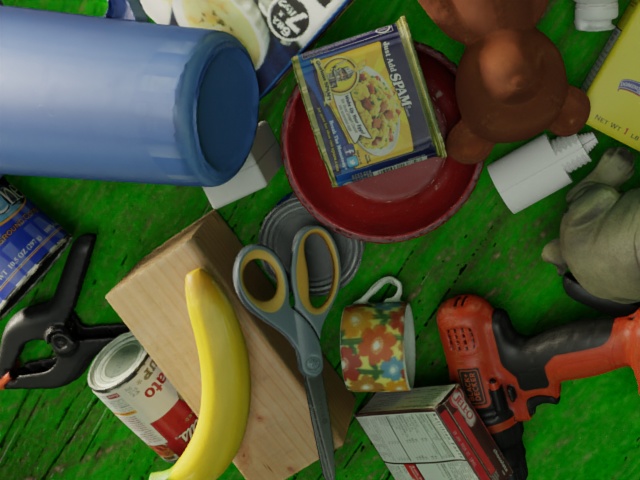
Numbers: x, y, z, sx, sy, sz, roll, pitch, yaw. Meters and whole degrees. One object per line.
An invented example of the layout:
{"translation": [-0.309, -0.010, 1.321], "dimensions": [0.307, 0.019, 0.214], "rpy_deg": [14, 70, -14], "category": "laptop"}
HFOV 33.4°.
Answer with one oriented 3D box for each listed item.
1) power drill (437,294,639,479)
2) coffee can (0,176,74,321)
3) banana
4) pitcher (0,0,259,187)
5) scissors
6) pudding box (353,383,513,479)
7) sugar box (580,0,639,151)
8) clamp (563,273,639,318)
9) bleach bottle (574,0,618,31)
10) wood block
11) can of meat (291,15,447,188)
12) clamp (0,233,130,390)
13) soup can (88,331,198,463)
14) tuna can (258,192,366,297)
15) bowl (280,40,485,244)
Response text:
{"translation": [0.196, 0.123, 0.848], "dimensions": [0.188, 0.057, 0.184], "rpy_deg": [-8, 112, 24], "category": "power drill"}
{"translation": [-0.290, -0.011, 0.877], "dimensions": [0.140, 0.102, 0.103], "rpy_deg": [41, 109, -5], "category": "coffee can"}
{"translation": [-0.087, 0.120, 0.823], "dimensions": [0.069, 0.037, 0.198], "rpy_deg": [14, 109, 1], "category": "banana"}
{"translation": [-0.170, -0.114, 0.777], "dimensions": [0.243, 0.145, 0.149], "rpy_deg": [8, 141, 24], "category": "pitcher"}
{"translation": [-0.025, 0.087, 0.824], "dimensions": [0.096, 0.016, 0.202], "rpy_deg": [6, 84, -19], "category": "scissors"}
{"translation": [0.091, 0.165, 0.875], "dimensions": [0.114, 0.039, 0.090], "rpy_deg": [-17, 107, 53], "category": "pudding box"}
{"translation": [0.266, -0.149, 0.771], "dimensions": [0.093, 0.048, 0.176], "rpy_deg": [26, 111, -1], "category": "sugar box"}
{"translation": [0.301, 0.073, 0.842], "dimensions": [0.165, 0.036, 0.210], "rpy_deg": [-24, 100, 19], "category": "clamp"}
{"translation": [0.184, -0.272, 0.737], "dimensions": [0.103, 0.068, 0.251], "rpy_deg": [1, 111, 14], "category": "bleach bottle"}
{"translation": [-0.069, 0.090, 0.880], "dimensions": [0.090, 0.090, 0.206], "rpy_deg": [-33, 100, 17], "category": "wood block"}
{"translation": [0.034, -0.094, 0.747], "dimensions": [0.084, 0.057, 0.102], "rpy_deg": [-17, 93, 4], "category": "can of meat"}
{"translation": [-0.222, 0.070, 0.925], "dimensions": [0.171, 0.039, 0.120], "rpy_deg": [-26, 103, 13], "category": "clamp"}
{"translation": [-0.138, 0.131, 0.900], "dimensions": [0.069, 0.068, 0.102], "rpy_deg": [-28, 122, 16], "category": "soup can"}
{"translation": [-0.006, 0.001, 0.870], "dimensions": [0.086, 0.033, 0.086], "rpy_deg": [3, 108, 8], "category": "tuna can"}
{"translation": [0.049, -0.075, 0.806], "dimensions": [0.162, 0.055, 0.162], "rpy_deg": [0, 95, 1], "category": "bowl"}
